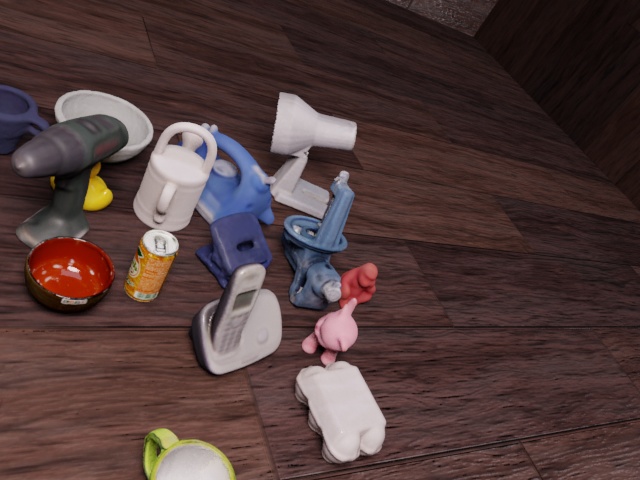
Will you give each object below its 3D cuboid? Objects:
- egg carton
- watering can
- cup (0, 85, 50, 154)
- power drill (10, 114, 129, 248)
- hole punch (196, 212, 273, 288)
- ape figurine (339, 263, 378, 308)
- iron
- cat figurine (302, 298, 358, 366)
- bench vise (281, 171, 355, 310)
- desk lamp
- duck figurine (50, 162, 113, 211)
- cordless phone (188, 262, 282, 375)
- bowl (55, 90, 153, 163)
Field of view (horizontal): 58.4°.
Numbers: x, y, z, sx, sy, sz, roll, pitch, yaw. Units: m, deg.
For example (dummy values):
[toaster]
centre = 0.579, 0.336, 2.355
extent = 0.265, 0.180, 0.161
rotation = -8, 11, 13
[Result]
[egg carton]
centre = 0.029, 0.251, 0.843
extent = 0.107, 0.069, 0.150
rotation = -1, 48, -39
[watering can]
centre = -0.238, -0.120, 0.961
extent = 0.101, 0.194, 0.172
rotation = 8, 42, -32
[cup]
centre = -0.494, -0.179, 0.915
extent = 0.118, 0.095, 0.091
rotation = 27, 35, -9
[power drill]
centre = -0.359, -0.081, 0.807
extent = 0.075, 0.208, 0.230
rotation = 30, 35, -4
[hole punch]
centre = -0.135, 0.016, 0.972
extent = 0.101, 0.091, 0.109
rotation = 47, 37, 18
[ape figurine]
centre = 0.074, 0.079, 1.062
extent = 0.078, 0.092, 0.076
rotation = 18, 38, -21
[iron]
centre = -0.183, -0.135, 1.069
extent = 0.258, 0.141, 0.119
rotation = 46, 37, 16
[cat figurine]
centre = 0.030, 0.142, 0.930
extent = 0.067, 0.117, 0.128
rotation = 35, 35, 2
[bench vise]
centre = 0.018, 0.003, 0.997
extent = 0.122, 0.219, 0.207
rotation = -5, 50, -42
[desk lamp]
centre = -0.030, -0.178, 1.179
extent = 0.204, 0.213, 0.118
rotation = 22, 37, -17
[duck figurine]
centre = -0.378, -0.105, 0.926
extent = 0.104, 0.086, 0.078
rotation = 35, 35, 2
[cordless phone]
centre = -0.098, 0.099, 0.821
extent = 0.148, 0.185, 0.094
rotation = -16, 58, -48
[bowl]
centre = -0.391, -0.191, 1.028
extent = 0.168, 0.074, 0.167
rotation = 22, 37, -17
